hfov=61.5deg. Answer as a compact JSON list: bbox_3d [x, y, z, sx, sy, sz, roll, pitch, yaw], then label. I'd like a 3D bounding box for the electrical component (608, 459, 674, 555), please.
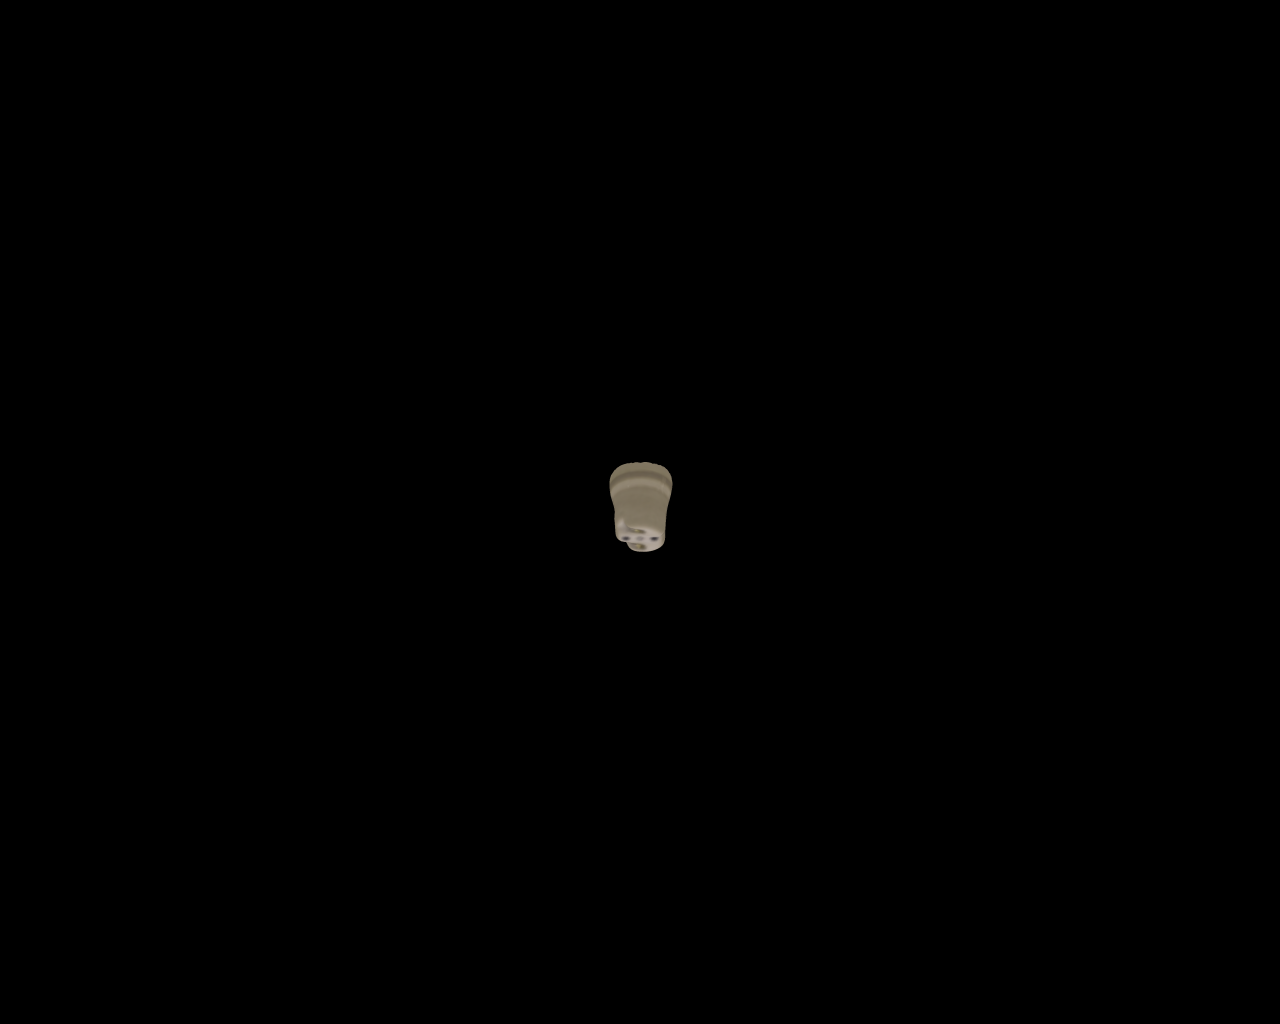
[{"bbox_3d":[0.001,-0.003,0.650,0.040,0.046,0.040,0,-32,0],"label":"electrical component"}]
